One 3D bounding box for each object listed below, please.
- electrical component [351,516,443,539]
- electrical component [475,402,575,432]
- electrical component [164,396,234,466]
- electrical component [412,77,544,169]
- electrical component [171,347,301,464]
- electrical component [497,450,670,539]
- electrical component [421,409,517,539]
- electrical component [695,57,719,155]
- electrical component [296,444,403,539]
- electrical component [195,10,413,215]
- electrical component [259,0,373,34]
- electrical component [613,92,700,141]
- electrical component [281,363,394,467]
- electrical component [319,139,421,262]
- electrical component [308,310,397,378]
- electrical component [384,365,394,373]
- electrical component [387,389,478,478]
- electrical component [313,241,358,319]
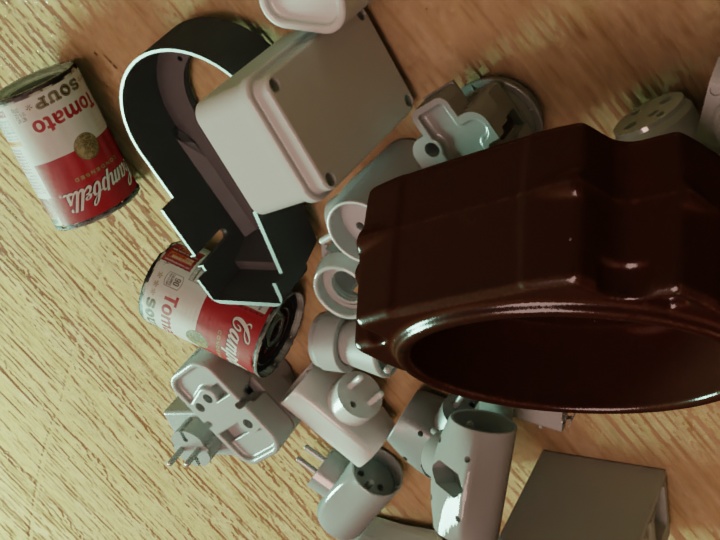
[{"bbox_3d":[0.025,0.243,0.883,0.096,0.061,0.061,8,128,39],"label":"electrical component"},{"bbox_3d":[0.112,0.072,0.707,0.064,0.042,0.081,14,130,21],"label":"electrical component"},{"bbox_3d":[-0.128,0.133,0.877,0.066,0.076,0.047,-6,120,35],"label":"electrical component"},{"bbox_3d":[0.070,-0.075,0.609,0.058,0.057,0.078,-26,107,42],"label":"electrical component"},{"bbox_3d":[-0.090,0.094,0.836,0.095,0.059,0.054,48,134,-8],"label":"electrical component"},{"bbox_3d":[0.141,0.197,0.707,0.089,0.150,0.061,5,124,29],"label":"electrical component"},{"bbox_3d":[0.066,0.129,0.710,0.079,0.043,0.077,29,114,60],"label":"electrical component"},{"bbox_3d":[0.197,-0.081,0.511,0.051,0.080,0.080,22,132,24],"label":"electrical component"},{"bbox_3d":[-0.015,0.167,0.856,0.079,0.044,0.077,35,134,4],"label":"electrical component"},{"bbox_3d":[-0.028,-0.093,0.617,0.057,0.113,0.078,-14,115,41],"label":"electrical component"},{"bbox_3d":[-0.021,-0.184,0.580,0.054,0.059,0.095,13,129,23],"label":"electrical component"},{"bbox_3d":[0.166,-0.060,0.570,0.045,0.045,0.055,-21,110,40],"label":"electrical component"},{"bbox_3d":[-0.009,0.099,0.796,0.077,0.043,0.079,40,141,-4],"label":"electrical component"},{"bbox_3d":[0.005,-0.036,0.665,0.079,0.077,0.044,-28,107,42],"label":"electrical component"},{"bbox_3d":[-0.003,0.051,0.760,0.055,0.045,0.045,4,125,30],"label":"electrical component"},{"bbox_3d":[0.042,0.042,0.698,0.077,0.079,0.044,-18,109,42],"label":"electrical component"},{"bbox_3d":[0.069,0.113,0.763,0.077,0.043,0.079,32,134,7],"label":"electrical component"},{"bbox_3d":[0.000,0.000,0.711,0.066,0.055,0.048,15,130,21],"label":"electrical component"}]
